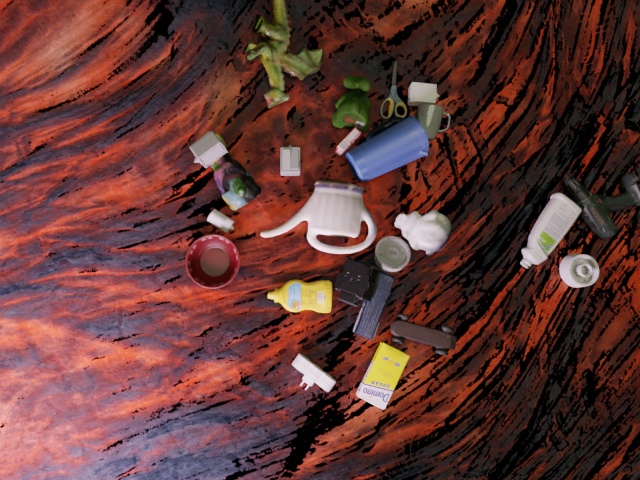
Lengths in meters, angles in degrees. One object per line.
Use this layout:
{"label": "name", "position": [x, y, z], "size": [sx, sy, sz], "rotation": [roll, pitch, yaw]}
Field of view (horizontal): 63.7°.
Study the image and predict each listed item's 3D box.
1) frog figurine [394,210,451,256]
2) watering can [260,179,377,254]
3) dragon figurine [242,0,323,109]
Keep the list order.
{"label": "frog figurine", "position": [0.314, -0.037, 1.571], "size": [0.159, 0.124, 0.136], "rotation": [35, 102, -11]}
{"label": "watering can", "position": [0.005, -0.078, 1.559], "size": [0.347, 0.103, 0.226], "rotation": [8, 82, -3]}
{"label": "dragon figurine", "position": [-0.102, -0.617, 1.640], "size": [0.241, 0.122, 0.412], "rotation": [25, 84, -18]}
